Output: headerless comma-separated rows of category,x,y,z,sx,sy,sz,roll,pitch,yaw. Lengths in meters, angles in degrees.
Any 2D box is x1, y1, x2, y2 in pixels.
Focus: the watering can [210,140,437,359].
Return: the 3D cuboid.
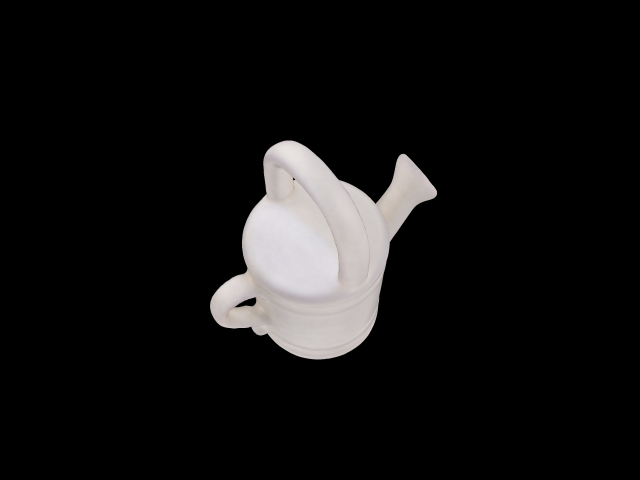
watering can,0.002,0.000,0.401,0.100,0.194,0.173,30,65,16
